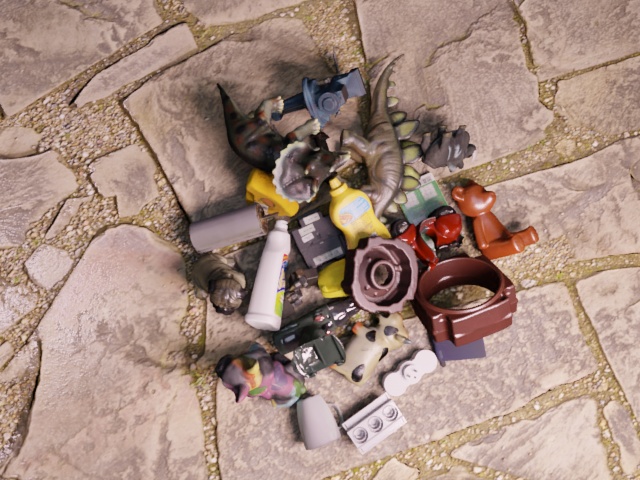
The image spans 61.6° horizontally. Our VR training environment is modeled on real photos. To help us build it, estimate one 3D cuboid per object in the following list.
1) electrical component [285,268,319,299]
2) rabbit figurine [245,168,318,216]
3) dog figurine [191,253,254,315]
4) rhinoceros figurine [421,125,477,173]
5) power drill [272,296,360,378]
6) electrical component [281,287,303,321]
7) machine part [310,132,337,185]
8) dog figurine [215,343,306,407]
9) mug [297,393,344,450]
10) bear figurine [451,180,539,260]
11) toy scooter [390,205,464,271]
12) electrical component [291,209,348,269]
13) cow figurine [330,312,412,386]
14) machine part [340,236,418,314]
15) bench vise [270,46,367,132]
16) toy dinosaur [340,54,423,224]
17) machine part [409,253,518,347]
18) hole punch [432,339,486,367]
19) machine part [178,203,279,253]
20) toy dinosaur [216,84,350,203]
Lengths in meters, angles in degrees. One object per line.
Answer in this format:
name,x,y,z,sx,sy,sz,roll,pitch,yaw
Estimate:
electrical component,-0.042,0.099,1.215,0.078,0.102,0.045,-7,64,-22
rabbit figurine,-0.079,-0.149,1.257,0.162,0.121,0.173,17,62,8
dog figurine,-0.230,0.085,1.177,0.172,0.190,0.121,30,82,4
rhinoceros figurine,0.307,-0.211,1.252,0.073,0.190,0.112,5,107,40
power drill,0.006,0.199,1.164,0.232,0.207,0.085,-24,110,3
electrical component,-0.091,0.152,1.256,0.094,0.021,0.063,-33,84,-6
machine part,0.010,-0.195,1.290,0.039,0.084,0.139,-20,69,24
dog figurine,-0.122,0.296,1.137,0.192,0.219,0.108,26,85,2
mug,0.001,0.396,1.199,0.109,0.081,0.107,-16,79,-29
bear figurine,0.403,-0.057,1.257,0.120,0.132,0.195,-17,86,-43
toy scooter,0.260,0.000,1.229,0.184,0.075,0.135,-16,65,-18
electrical component,-0.003,-0.004,1.265,0.115,0.058,0.134,-22,83,-7
cow figurine,0.123,0.241,1.221,0.127,0.085,0.195,35,80,9
machine part,0.130,0.074,1.162,0.179,0.056,0.179,0,90,-24
bench vise,-0.017,-0.332,1.264,0.241,0.224,0.128,-15,126,17
toy dinosaur,0.145,-0.209,1.275,0.199,0.105,0.471,-2,89,-2
machine part,0.311,0.124,1.184,0.201,0.201,0.087,-19,122,-5
hole punch,0.316,0.219,1.231,0.116,0.092,0.142,-8,85,0
machine part,-0.209,-0.027,1.235,0.243,0.079,0.079,-17,83,9
toy dinosaur,-0.117,-0.212,1.173,0.405,0.131,0.192,27,47,17
